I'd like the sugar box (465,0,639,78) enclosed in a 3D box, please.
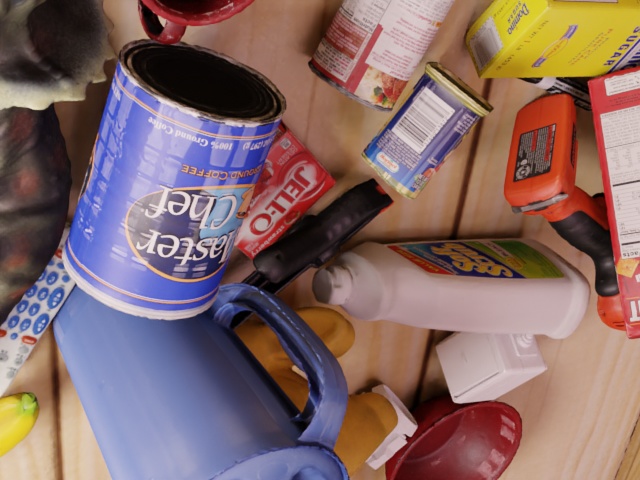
[{"bbox_3d":[0.208,-0.165,0.820,0.175,0.048,0.093,-4,157,-29],"label":"sugar box"}]

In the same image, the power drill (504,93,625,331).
[{"bbox_3d":[0.235,-0.040,0.912,0.057,0.184,0.187,-19,134,39],"label":"power drill"}]

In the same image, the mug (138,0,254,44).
[{"bbox_3d":[-0.083,-0.171,0.615,0.093,0.082,0.117,-5,126,-32],"label":"mug"}]

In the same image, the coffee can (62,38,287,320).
[{"bbox_3d":[-0.091,-0.037,0.653,0.102,0.103,0.140,2,124,-35],"label":"coffee can"}]

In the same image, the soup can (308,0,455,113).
[{"bbox_3d":[0.045,-0.148,0.731,0.068,0.069,0.102,13,115,-40],"label":"soup can"}]

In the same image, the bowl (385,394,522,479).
[{"bbox_3d":[0.124,0.209,1.079,0.161,0.055,0.162,-18,132,-22],"label":"bowl"}]

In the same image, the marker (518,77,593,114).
[{"bbox_3d":[0.200,-0.128,0.887,0.120,0.020,0.020,14,115,-41],"label":"marker"}]

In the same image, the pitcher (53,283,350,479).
[{"bbox_3d":[-0.086,0.104,0.715,0.149,0.243,0.145,-21,133,-20],"label":"pitcher"}]

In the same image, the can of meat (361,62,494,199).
[{"bbox_3d":[0.079,-0.082,0.789,0.084,0.057,0.102,-51,177,14],"label":"can of meat"}]

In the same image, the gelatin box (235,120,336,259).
[{"bbox_3d":[-0.042,-0.037,0.787,0.089,0.030,0.073,-42,137,3],"label":"gelatin box"}]

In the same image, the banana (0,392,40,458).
[{"bbox_3d":[-0.275,0.158,0.768,0.198,0.037,0.069,-32,160,5],"label":"banana"}]

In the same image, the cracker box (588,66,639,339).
[{"bbox_3d":[0.305,-0.032,0.891,0.163,0.072,0.214,-2,83,-49],"label":"cracker box"}]

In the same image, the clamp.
[{"bbox_3d":[-0.005,0.001,0.797,0.171,0.039,0.120,-40,-178,-24],"label":"clamp"}]

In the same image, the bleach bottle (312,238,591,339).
[{"bbox_3d":[0.107,0.041,0.898,0.250,0.103,0.068,0,120,-36],"label":"bleach bottle"}]
